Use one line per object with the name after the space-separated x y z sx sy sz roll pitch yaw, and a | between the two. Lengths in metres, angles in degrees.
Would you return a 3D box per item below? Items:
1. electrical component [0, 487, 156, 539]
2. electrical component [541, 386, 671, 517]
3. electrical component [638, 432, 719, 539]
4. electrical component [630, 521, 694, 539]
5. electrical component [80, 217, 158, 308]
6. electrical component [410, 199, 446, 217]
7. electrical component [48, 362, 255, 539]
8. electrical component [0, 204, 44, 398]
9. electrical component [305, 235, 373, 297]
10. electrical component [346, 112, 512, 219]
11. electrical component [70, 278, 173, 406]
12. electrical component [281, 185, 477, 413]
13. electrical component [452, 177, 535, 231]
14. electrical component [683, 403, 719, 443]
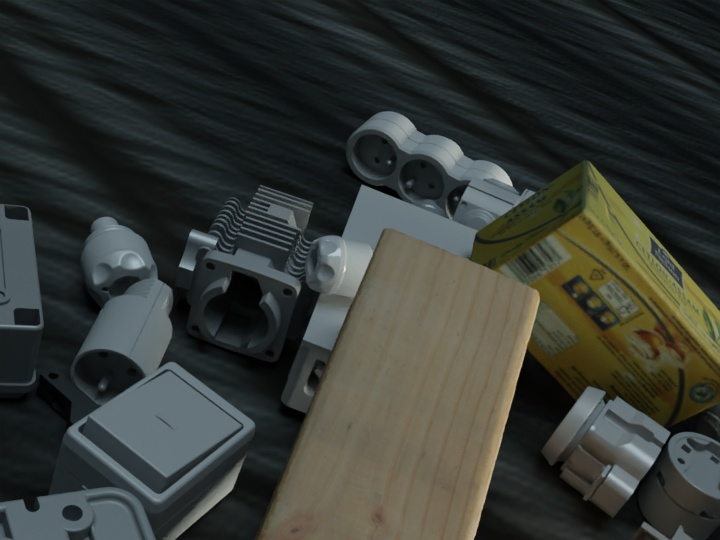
-0.140 0.137 0.462 0.095 0.059 0.053 -2 42 -32 | electrical component
0.151 0.110 0.671 0.057 0.058 0.078 36 36 14 | electrical component
0.207 0.138 0.674 0.055 0.047 0.055 15 35 -11 | electrical component
0.178 0.185 0.598 0.081 0.042 0.064 34 40 17 | electrical component
-0.152 -0.008 0.666 0.043 0.043 0.062 1 39 -30 | electrical component
0.048 -0.025 0.813 0.035 0.035 0.061 18 36 -7 | electrical component
-0.099 0.091 0.546 0.062 0.061 0.096 34 36 16 | electrical component
-0.232 0.012 0.580 0.109 0.056 0.108 4 38 -25 | electrical component
0.000 0.000 0.642 0.061 0.035 0.035 10 36 -23 | electrical component
0.063 -0.086 0.888 0.138 0.052 0.073 29 35 8 | electrical component
-0.131 0.037 0.616 0.043 0.043 0.081 20 34 -5 | electrical component
0.024 0.032 0.699 0.105 0.060 0.186 22 34 -2 | electrical component
0.097 -0.029 0.808 0.051 0.080 0.080 24 34 11 | electrical component
0.266 0.095 0.738 0.080 0.080 0.051 -13 43 -41 | electrical component
